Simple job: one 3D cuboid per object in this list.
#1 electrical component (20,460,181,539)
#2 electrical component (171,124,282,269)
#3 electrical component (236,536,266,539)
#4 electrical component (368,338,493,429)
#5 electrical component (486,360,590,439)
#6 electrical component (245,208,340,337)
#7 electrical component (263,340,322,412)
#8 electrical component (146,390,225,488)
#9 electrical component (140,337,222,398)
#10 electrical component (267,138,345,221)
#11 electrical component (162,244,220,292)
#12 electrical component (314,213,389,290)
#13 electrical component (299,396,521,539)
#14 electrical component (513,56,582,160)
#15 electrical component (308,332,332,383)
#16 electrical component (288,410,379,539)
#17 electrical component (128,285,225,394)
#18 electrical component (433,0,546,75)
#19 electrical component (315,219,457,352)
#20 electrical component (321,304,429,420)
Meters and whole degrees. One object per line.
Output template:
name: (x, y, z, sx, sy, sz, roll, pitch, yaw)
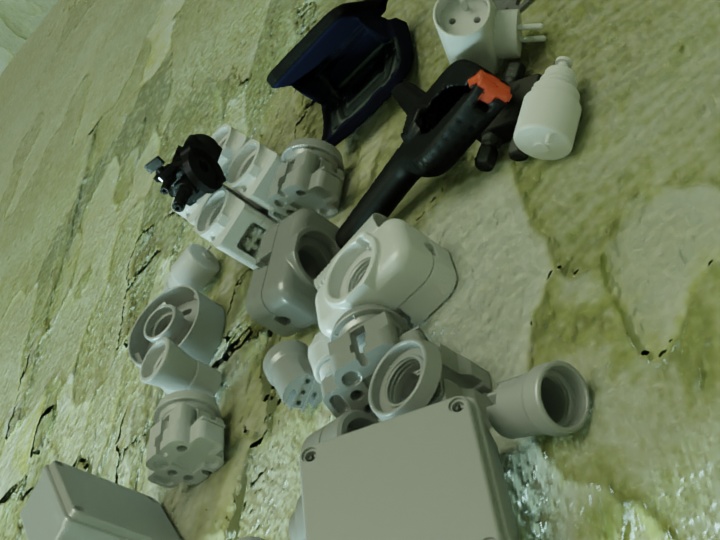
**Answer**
electrical component: (-0.210, 0.214, 0.873, 0.056, 0.109, 0.109, -61, 28, 0)
electrical component: (-0.123, -0.078, 1.081, 0.105, 0.060, 0.186, -57, 28, 1)
electrical component: (-0.076, 0.215, 0.733, 0.044, 0.044, 0.065, -43, 27, 25)
electrical component: (0.043, 0.078, 0.664, 0.058, 0.057, 0.078, -40, 33, 30)
electrical component: (0.098, 0.074, 0.600, 0.046, 0.040, 0.040, -25, 42, 52)
electrical component: (-0.050, 0.000, 0.893, 0.059, 0.054, 0.095, -28, 40, 43)
electrical component: (-0.050, 0.082, 0.827, 0.040, 0.040, 0.046, -51, 34, 12)
electrical component: (-0.146, 0.138, 0.903, 0.078, 0.058, 0.057, -40, 36, 30)
electrical component: (-0.157, 0.093, 0.956, 0.044, 0.065, 0.044, -38, 34, 32)
electrical component: (-0.046, -0.081, 0.965, 0.078, 0.058, 0.057, -24, 46, 46)
electrical component: (-0.178, 0.008, 1.101, 0.078, 0.040, 0.040, -46, 30, 20)
electrical component: (0.000, 0.000, 0.825, 0.081, 0.043, 0.043, -47, 30, 19)
electrical component: (0.028, 0.137, 0.585, 0.109, 0.056, 0.108, -20, 43, 11)
electrical component: (0.131, -0.111, 0.732, 0.040, 0.040, 0.078, -16, 48, 51)
electrical component: (-0.018, 0.073, 0.790, 0.035, 0.035, 0.061, -47, 33, 19)
electrical component: (-0.020, 0.162, 0.685, 0.074, 0.052, 0.138, -36, 35, 34)
electrical component: (-0.174, 0.066, 1.037, 0.099, 0.064, 0.099, -24, 43, 25)
electrical component: (0.102, -0.179, 0.822, 0.079, 0.077, 0.043, 1, 73, 15)
electrical component: (0.014, 0.013, 0.773, 0.095, 0.059, 0.053, -45, 31, 22)
electrical component: (0.010, 0.059, 0.732, 0.078, 0.058, 0.057, -30, 31, 10)
